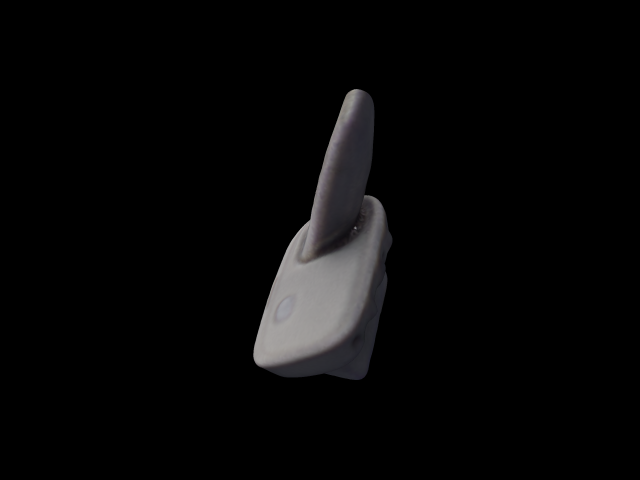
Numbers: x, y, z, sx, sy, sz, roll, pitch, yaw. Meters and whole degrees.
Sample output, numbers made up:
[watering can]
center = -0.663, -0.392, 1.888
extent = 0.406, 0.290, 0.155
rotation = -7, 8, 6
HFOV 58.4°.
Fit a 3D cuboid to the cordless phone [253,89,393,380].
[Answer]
[cordless phone]
center = 0.004, 0.001, 0.400
extent = 0.094, 0.185, 0.147
rotation = 7, 50, 7
